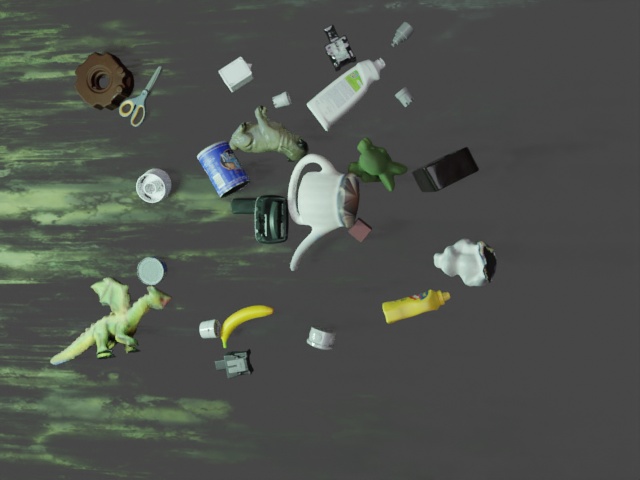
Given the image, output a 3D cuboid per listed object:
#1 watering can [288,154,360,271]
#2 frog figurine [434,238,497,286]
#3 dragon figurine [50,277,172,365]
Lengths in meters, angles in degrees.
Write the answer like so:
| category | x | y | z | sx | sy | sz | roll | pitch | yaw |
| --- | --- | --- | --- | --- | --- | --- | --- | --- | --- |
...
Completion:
| category | x | y | z | sx | sy | sz | roll | pitch | yaw |
| --- | --- | --- | --- | --- | --- | --- | --- | --- | --- |
| watering can | 0.005 | -0.075 | 1.487 | 0.224 | 0.104 | 0.347 | 4 | 93 | 30 |
| frog figurine | 0.414 | 0.067 | 1.469 | 0.158 | 0.124 | 0.136 | -12 | 102 | 43 |
| dragon figurine | -0.661 | 0.240 | 1.608 | 0.410 | 0.121 | 0.246 | -11 | 73 | 5 |
